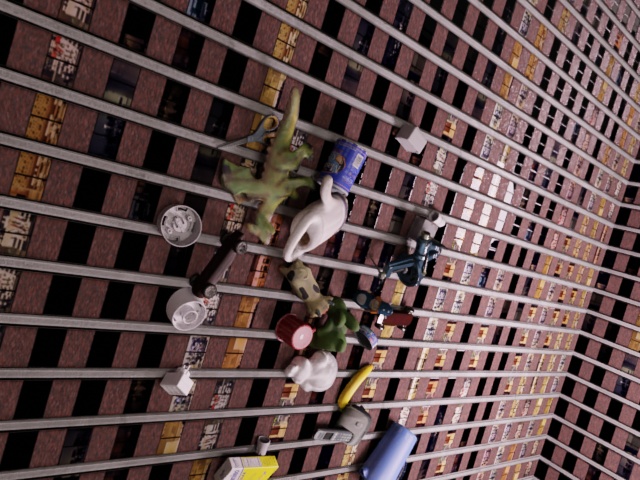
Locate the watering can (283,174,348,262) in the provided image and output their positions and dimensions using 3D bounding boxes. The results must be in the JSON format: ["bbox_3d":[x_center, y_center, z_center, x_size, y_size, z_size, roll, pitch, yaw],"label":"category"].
[{"bbox_3d":[0.004,-0.072,1.432,0.228,0.104,0.340,-36,162,-49],"label":"watering can"}]

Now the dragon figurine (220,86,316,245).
[{"bbox_3d":[-0.146,-0.189,1.371,0.244,0.123,0.404,-15,110,-26],"label":"dragon figurine"}]

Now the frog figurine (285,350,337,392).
[{"bbox_3d":[-0.025,0.409,1.618,0.136,0.125,0.158,-53,143,11],"label":"frog figurine"}]
